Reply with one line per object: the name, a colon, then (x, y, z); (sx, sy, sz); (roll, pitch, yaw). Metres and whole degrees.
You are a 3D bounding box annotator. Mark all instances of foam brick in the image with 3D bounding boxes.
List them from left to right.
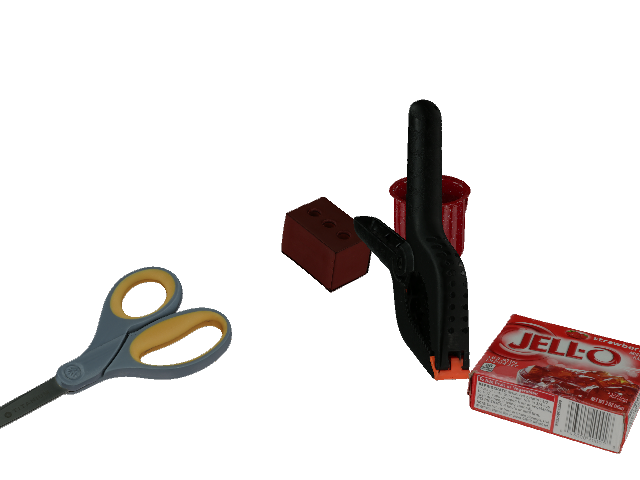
foam brick: (0.006, 0.003, 1.047); (0.052, 0.051, 0.078); (-26, 48, -34)

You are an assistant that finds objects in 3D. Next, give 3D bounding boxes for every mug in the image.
mug: (0.134, -0.027, 1.250); (0.093, 0.081, 0.117); (18, 33, 35)

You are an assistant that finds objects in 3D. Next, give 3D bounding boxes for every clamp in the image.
clamp: (0.079, 0.007, 0.825); (0.036, 0.210, 0.165); (0, -42, -18)

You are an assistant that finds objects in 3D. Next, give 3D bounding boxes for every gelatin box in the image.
gelatin box: (0.138, 0.078, 0.609); (0.089, 0.030, 0.073); (14, 29, 25)

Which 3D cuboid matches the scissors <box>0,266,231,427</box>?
scissors: (-0.157, 0.071, 0.686); (0.201, 0.096, 0.016); (-14, -37, -20)
